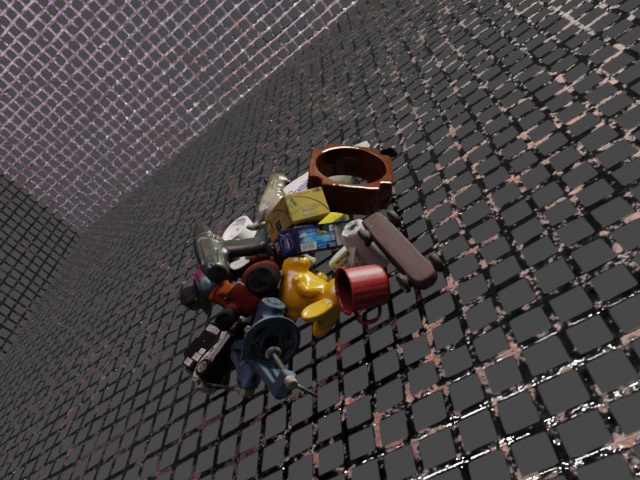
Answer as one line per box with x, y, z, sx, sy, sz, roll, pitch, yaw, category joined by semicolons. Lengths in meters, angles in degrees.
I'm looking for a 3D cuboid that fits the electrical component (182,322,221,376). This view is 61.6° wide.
-0.274;0.274;1.315;0.134;0.058;0.115;-53;26;-17;electrical component

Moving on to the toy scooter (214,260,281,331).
-0.152;0.115;1.160;0.184;0.075;0.135;-48;0;2;toy scooter

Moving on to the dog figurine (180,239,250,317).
-0.283;0.111;1.469;0.191;0.109;0.219;-18;-33;-38;dog figurine

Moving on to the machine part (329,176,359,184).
0.026;-0.110;1.429;0.243;0.079;0.079;-53;28;-15;machine part

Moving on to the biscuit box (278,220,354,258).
-0.002;-0.004;1.207;0.063;0.059;0.202;-14;-4;44;biscuit box

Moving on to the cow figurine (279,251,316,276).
-0.063;0.042;1.300;0.068;0.098;0.167;-48;19;29;cow figurine

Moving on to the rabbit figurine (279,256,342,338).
0.002;0.111;1.116;0.173;0.121;0.162;-4;47;26;rabbit figurine

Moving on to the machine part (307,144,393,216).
0.072;-0.146;1.299;0.201;0.087;0.201;5;40;0;machine part

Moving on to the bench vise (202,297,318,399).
-0.106;0.239;1.049;0.223;0.128;0.241;-61;31;5;bench vise

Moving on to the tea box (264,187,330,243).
-0.056;-0.054;1.231;0.098;0.068;0.169;-16;-10;-22;tea box

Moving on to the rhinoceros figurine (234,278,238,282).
-0.268;0.077;1.568;0.190;0.073;0.112;-30;29;25;rhinoceros figurine

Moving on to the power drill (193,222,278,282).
-0.215;0.003;1.347;0.207;0.085;0.232;-8;35;-8;power drill

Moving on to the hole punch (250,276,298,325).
-0.112;0.152;1.236;0.116;0.092;0.142;-22;38;43;hole punch

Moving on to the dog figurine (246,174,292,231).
-0.100;-0.102;1.474;0.173;0.121;0.190;5;70;33;dog figurine

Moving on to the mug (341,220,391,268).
0.089;0.017;1.128;0.081;0.107;0.109;-9;41;51;mug

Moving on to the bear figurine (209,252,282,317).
-0.172;0.092;1.359;0.196;0.132;0.120;-64;16;-22;bear figurine

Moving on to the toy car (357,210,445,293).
0.152;0.020;1.036;0.089;0.053;0.202;-35;51;-7;toy car

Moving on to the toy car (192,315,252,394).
-0.216;0.259;1.239;0.056;0.073;0.202;5;54;52;toy car

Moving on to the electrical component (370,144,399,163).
0.150;-0.210;1.406;0.119;0.074;0.048;1;50;51;electrical component
